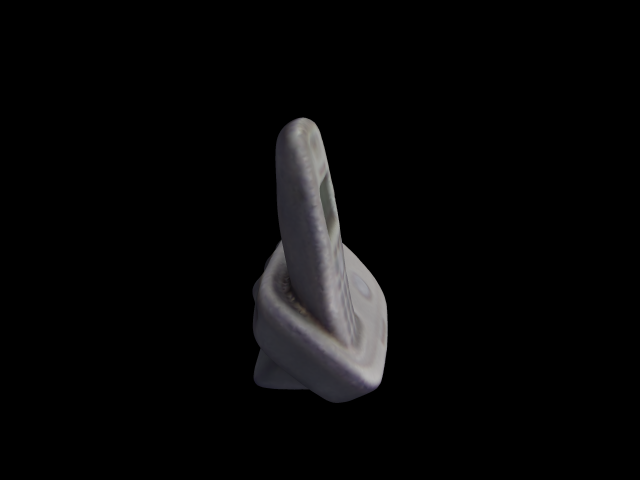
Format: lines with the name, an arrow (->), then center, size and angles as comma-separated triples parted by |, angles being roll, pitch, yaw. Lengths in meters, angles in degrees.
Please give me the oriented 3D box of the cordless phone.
cordless phone -> 0.004, 0.001, 0.400 | 0.094, 0.185, 0.147 | 2, 24, 5
